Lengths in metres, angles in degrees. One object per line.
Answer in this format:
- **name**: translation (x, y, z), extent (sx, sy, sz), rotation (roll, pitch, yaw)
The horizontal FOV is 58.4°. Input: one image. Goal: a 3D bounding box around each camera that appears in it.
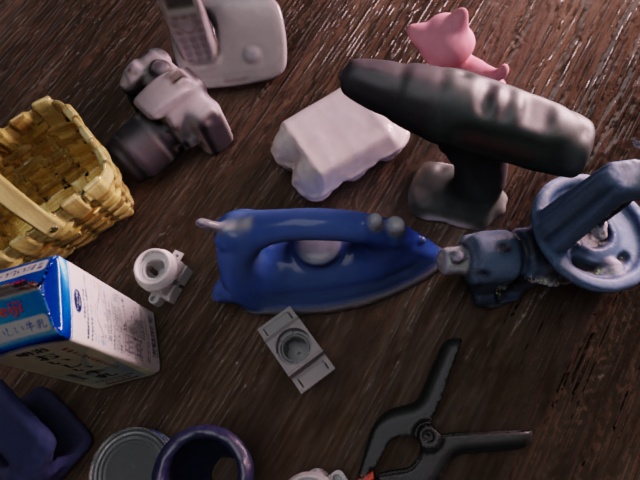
- **camera**: translation (-0.203, -0.149, 0.698), extent (0.137, 0.101, 0.143), rotation (-43, 69, -10)

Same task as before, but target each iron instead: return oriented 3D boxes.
- **iron**: translation (0.005, 0.002, 0.588), extent (0.258, 0.141, 0.118), rotation (-4, 68, 6)

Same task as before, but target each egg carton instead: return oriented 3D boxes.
- **egg carton**: translation (0.022, -0.115, 0.672), extent (0.150, 0.069, 0.107), rotation (-33, 68, -6)

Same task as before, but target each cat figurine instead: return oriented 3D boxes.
- **cat figurine**: translation (0.164, -0.212, 0.665), extent (0.127, 0.118, 0.067), rotation (39, 78, 20)

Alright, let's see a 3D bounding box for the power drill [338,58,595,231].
- **power drill**: translation (0.136, -0.089, 0.571), extent (0.229, 0.209, 0.076), rotation (12, 70, 12)

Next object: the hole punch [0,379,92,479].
- **hole punch**: translation (-0.306, 0.209, 0.575), extent (0.108, 0.091, 0.101), rotation (35, 77, 19)

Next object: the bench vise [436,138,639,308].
- **bench vise**: translation (0.220, 0.002, 0.517), extent (0.207, 0.220, 0.121), rotation (-28, 67, -4)

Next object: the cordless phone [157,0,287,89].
- **cordless phone**: translation (-0.122, -0.273, 0.691), extent (0.147, 0.185, 0.094), rotation (-8, 67, 5)

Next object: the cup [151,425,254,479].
- **cup**: translation (-0.092, 0.235, 0.534), extent (0.092, 0.095, 0.117), rotation (-28, 67, -4)
